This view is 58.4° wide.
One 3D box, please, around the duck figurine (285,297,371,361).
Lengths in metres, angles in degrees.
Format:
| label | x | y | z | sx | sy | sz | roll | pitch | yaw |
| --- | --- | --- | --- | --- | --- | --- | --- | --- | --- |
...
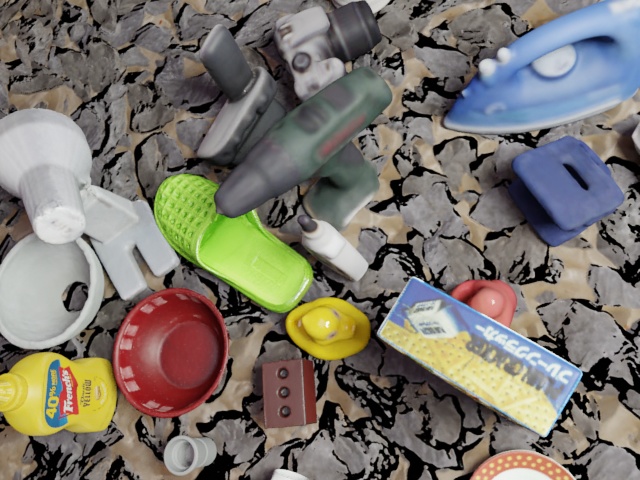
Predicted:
| label | x | y | z | sx | sy | sz | roll | pitch | yaw |
| --- | --- | --- | --- | --- | --- | --- | --- | --- | --- |
| duck figurine | 0.003 | 0.102 | 0.685 | 0.104 | 0.086 | 0.077 | 5 | 76 | 17 |

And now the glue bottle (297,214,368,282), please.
| label | x | y | z | sx | sy | sz | roll | pitch | yaw |
| --- | --- | --- | --- | --- | --- | --- | --- | --- | --- |
| glue bottle | 0.006 | 0.002 | 0.665 | 0.078 | 0.173 | 0.037 | 32 | 85 | 22 |

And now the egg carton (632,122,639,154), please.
| label | x | y | z | sx | sy | sz | roll | pitch | yaw |
| --- | --- | --- | --- | --- | --- | --- | --- | --- | --- |
| egg carton | 0.423 | -0.083 | 0.630 | 0.107 | 0.069 | 0.150 | -23 | 70 | 8 |

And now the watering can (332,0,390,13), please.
| label | x | y | z | sx | sy | sz | roll | pitch | yaw |
| --- | --- | --- | --- | --- | --- | --- | --- | --- | --- |
| watering can | 0.046 | -0.403 | 0.759 | 0.173 | 0.194 | 0.101 | -30 | 69 | 6 |

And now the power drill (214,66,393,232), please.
| label | x | y | z | sx | sy | sz | roll | pitch | yaw |
| --- | --- | --- | --- | --- | --- | --- | --- | --- | --- |
| power drill | -0.002 | -0.085 | 0.674 | 0.230 | 0.209 | 0.075 | -47 | 68 | -1 |

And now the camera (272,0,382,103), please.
| label | x | y | z | sx | sy | sz | roll | pitch | yaw |
| --- | --- | --- | --- | --- | --- | --- | --- | --- | --- |
| camera | 0.016 | -0.262 | 0.778 | 0.136 | 0.101 | 0.143 | -24 | 69 | 8 |

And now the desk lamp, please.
| label | x | y | z | sx | sy | sz | roll | pitch | yaw |
| --- | --- | --- | --- | --- | --- | --- | --- | --- | --- |
| desk lamp | -0.308 | -0.045 | 0.744 | 0.118 | 0.214 | 0.203 | -38 | 68 | 3 |

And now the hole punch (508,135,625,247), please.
| label | x | y | z | sx | sy | sz | roll | pitch | yaw |
| --- | --- | --- | --- | --- | --- | --- | --- | --- | --- |
| hole punch | 0.279 | -0.064 | 0.653 | 0.101 | 0.091 | 0.108 | -33 | 69 | 4 |

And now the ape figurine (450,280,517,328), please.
| label | x | y | z | sx | sy | sz | roll | pitch | yaw |
| --- | --- | --- | --- | --- | --- | --- | --- | --- | --- |
| ape figurine | 0.185 | 0.074 | 0.639 | 0.076 | 0.092 | 0.077 | -27 | 69 | 7 |

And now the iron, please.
| label | x | y | z | sx | sy | sz | roll | pitch | yaw |
| --- | --- | --- | --- | --- | --- | --- | --- | --- | --- |
| iron | 0.265 | -0.209 | 0.671 | 0.258 | 0.142 | 0.118 | -20 | 70 | 9 |

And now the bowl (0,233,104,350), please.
| label | x | y | z | sx | sy | sz | roll | pitch | yaw |
| --- | --- | --- | --- | --- | --- | --- | --- | --- | --- |
| bowl | -0.365 | 0.072 | 0.802 | 0.167 | 0.075 | 0.167 | -4 | 73 | 14 |

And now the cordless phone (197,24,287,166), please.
| label | x | y | z | sx | sy | sz | roll | pitch | yaw |
| --- | --- | --- | --- | --- | --- | --- | --- | --- | --- |
| cordless phone | -0.130 | -0.184 | 0.750 | 0.094 | 0.185 | 0.148 | 24 | 82 | 21 |
